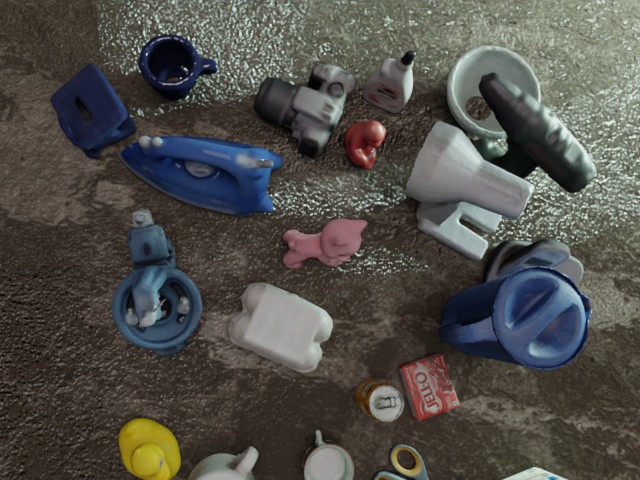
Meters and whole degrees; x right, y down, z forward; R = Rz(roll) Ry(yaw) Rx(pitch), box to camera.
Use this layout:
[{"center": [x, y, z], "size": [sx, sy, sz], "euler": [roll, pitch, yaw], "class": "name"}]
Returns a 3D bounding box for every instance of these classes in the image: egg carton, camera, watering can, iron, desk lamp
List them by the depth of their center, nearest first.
[{"center": [-0.137, 0.364, 0.766], "size": [0.101, 0.194, 0.173], "euler": [13, 79, -6], "class": "watering can"}, {"center": [-0.188, -0.120, 0.869], "size": [0.258, 0.141, 0.119], "euler": [11, 79, -7], "class": "iron"}, {"center": [-0.059, 0.133, 0.882], "size": [0.150, 0.069, 0.107], "euler": [23, 78, -4], "class": "egg carton"}, {"center": [0.220, -0.073, 0.886], "size": [0.203, 0.213, 0.118], "euler": [29, 77, -2], "class": "desk lamp"}, {"center": [-0.028, -0.229, 0.933], "size": [0.137, 0.100, 0.143], "euler": [24, 78, -4], "class": "camera"}]

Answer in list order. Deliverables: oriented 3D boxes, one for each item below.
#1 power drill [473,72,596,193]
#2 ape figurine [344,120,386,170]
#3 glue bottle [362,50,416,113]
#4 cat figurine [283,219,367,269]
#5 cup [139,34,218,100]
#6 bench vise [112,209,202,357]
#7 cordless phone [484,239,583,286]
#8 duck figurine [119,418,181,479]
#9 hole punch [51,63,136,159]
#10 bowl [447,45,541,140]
[{"center": [0.312, -0.150, 0.916], "size": [0.229, 0.208, 0.076], "euler": [37, 77, -1], "class": "power drill"}, {"center": [0.080, -0.167, 0.943], "size": [0.078, 0.092, 0.076], "euler": [-35, 87, -12], "class": "ape figurine"}, {"center": [0.122, -0.262, 0.924], "size": [0.078, 0.173, 0.037], "euler": [21, 78, -4], "class": "glue bottle"}, {"center": [0.008, 0.003, 0.890], "size": [0.128, 0.117, 0.067], "euler": [-5, 81, -9], "class": "cat figurine"}, {"center": [-0.221, -0.265, 0.913], "size": [0.118, 0.095, 0.092], "euler": [-1, 80, -9], "class": "cup"}, {"center": [-0.244, 0.061, 0.789], "size": [0.121, 0.219, 0.207], "euler": [-30, 86, -12], "class": "bench vise"}, {"center": [0.358, 0.046, 0.901], "size": [0.147, 0.185, 0.094], "euler": [13, 79, -6], "class": "cordless phone"}, {"center": [-0.247, 0.305, 0.815], "size": [0.077, 0.086, 0.104], "euler": [-39, 88, -13], "class": "duck figurine"}, {"center": [-0.353, -0.197, 0.883], "size": [0.101, 0.091, 0.108], "euler": [-34, 86, -12], "class": "hole punch"}, {"center": [0.290, -0.245, 0.997], "size": [0.167, 0.074, 0.167], "euler": [2, 80, -8], "class": "bowl"}]
